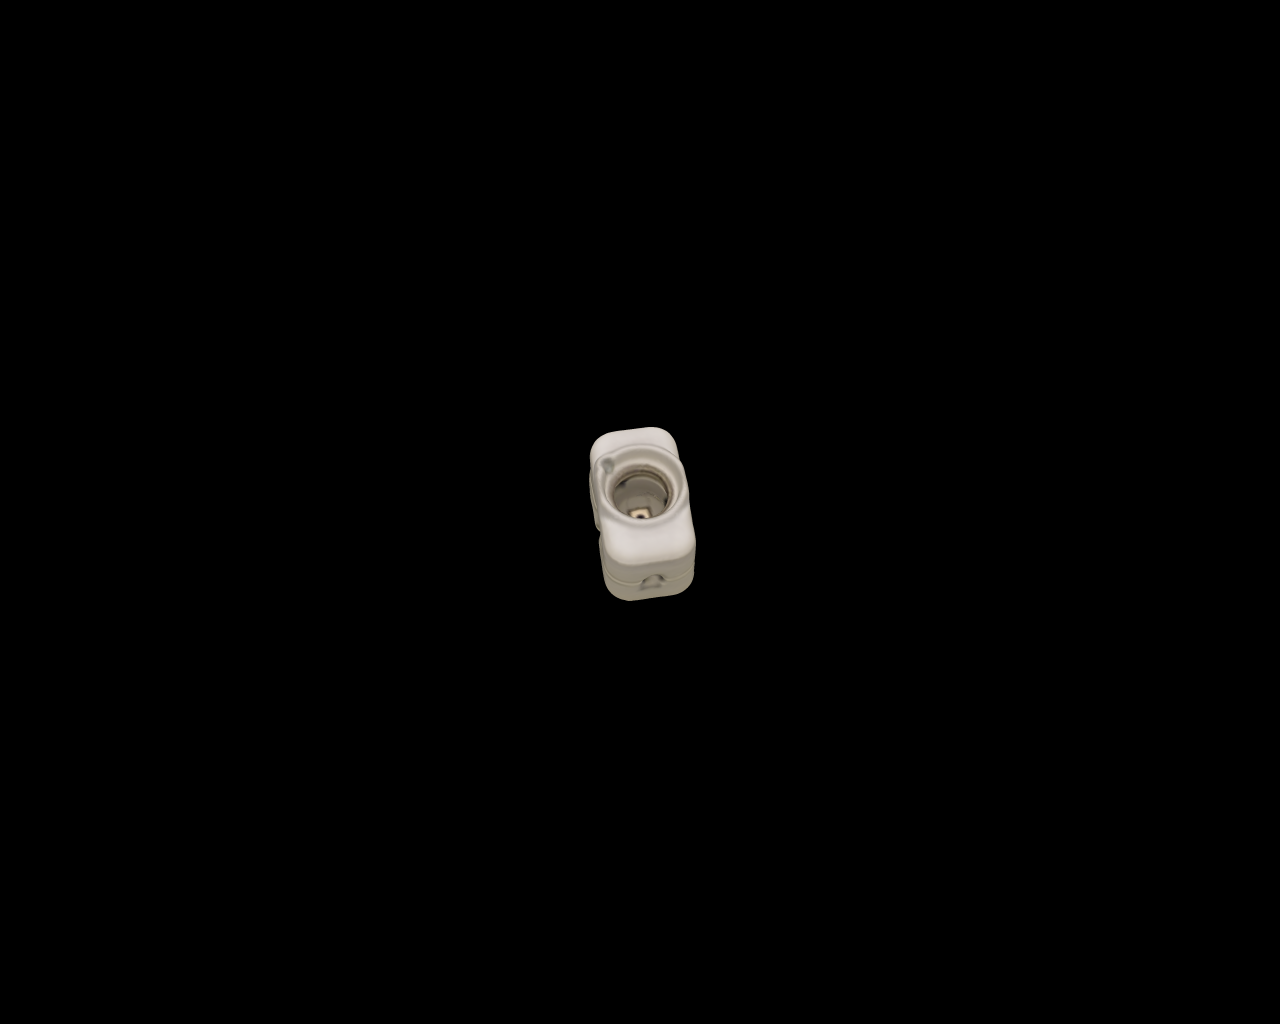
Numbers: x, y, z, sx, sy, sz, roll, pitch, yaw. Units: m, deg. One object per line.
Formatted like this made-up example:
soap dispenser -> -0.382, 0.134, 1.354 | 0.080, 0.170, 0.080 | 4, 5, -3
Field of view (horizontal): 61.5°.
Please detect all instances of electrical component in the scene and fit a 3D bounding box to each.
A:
electrical component -> 0.001, -0.003, 0.650 | 0.054, 0.095, 0.059 | -7, -32, -5
